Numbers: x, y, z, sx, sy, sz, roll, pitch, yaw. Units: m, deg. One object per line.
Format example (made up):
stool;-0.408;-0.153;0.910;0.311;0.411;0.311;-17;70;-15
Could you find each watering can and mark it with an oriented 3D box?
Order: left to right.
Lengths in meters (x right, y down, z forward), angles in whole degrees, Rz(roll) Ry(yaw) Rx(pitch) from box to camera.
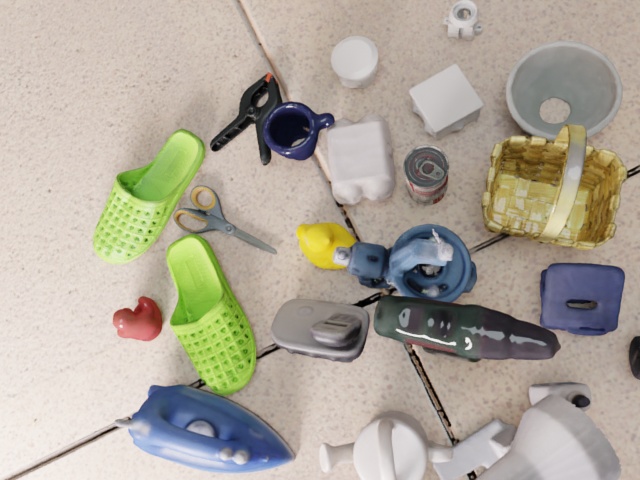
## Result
watering can;0.089;0.295;0.779;0.173;0.194;0.101;-26;74;5

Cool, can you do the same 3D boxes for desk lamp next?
desk lamp;0.255;0.294;0.736;0.203;0.214;0.118;-34;74;3

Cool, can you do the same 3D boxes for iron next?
iron;-0.173;0.298;0.858;0.257;0.141;0.119;12;81;14

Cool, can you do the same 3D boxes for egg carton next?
egg carton;0.068;-0.133;0.940;0.107;0.069;0.150;-9;77;9

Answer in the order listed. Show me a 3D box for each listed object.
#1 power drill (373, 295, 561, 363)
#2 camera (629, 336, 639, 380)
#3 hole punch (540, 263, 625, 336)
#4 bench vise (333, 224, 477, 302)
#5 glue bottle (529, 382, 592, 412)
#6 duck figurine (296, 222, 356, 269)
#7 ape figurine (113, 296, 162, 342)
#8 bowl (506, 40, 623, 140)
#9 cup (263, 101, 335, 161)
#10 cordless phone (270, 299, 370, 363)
power drill;0.192;0.125;0.787;0.229;0.209;0.076;8;80;13
camera;0.503;0.148;0.776;0.136;0.101;0.143;3;79;12
hole punch;0.375;0.085;0.821;0.108;0.091;0.101;3;79;12
bench vise;0.120;0.040;0.814;0.207;0.220;0.121;-12;76;9
glue bottle;0.329;0.210;0.760;0.078;0.173;0.037;-5;77;11
duck figurine;0.008;0.003;0.914;0.104;0.086;0.077;23;84;15
ape figurine;-0.307;0.133;0.946;0.078;0.092;0.076;-37;74;2
bowl;0.372;-0.219;0.895;0.167;0.075;0.167;-2;78;11
cup;-0.027;-0.175;0.955;0.117;0.095;0.091;-16;75;8
cordless phone;-0.008;0.128;0.839;0.147;0.185;0.094;4;79;12
